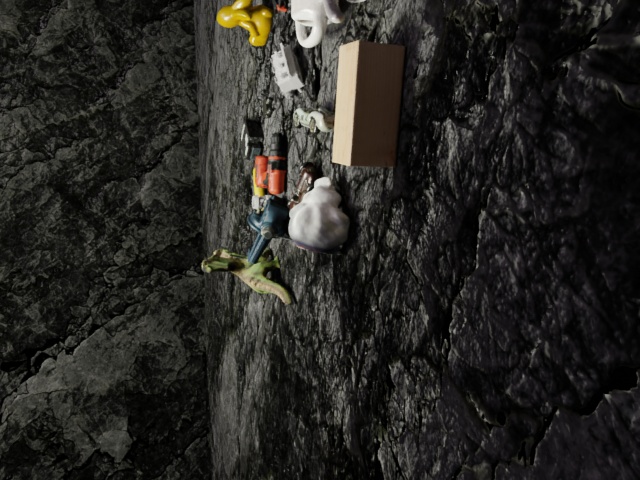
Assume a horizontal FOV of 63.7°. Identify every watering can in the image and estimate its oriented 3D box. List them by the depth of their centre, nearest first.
[{"bbox_3d":[0.002,-0.533,1.097,0.351,0.104,0.222,-141,53,-69],"label":"watering can"}]

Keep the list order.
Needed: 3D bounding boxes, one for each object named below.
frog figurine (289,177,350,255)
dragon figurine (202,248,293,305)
[{"bbox_3d":[0.003,-0.055,1.100,0.138,0.123,0.158,16,98,35],"label":"frog figurine"},{"bbox_3d":[-0.239,0.103,1.571,0.414,0.243,0.121,-141,57,-67],"label":"dragon figurine"}]
